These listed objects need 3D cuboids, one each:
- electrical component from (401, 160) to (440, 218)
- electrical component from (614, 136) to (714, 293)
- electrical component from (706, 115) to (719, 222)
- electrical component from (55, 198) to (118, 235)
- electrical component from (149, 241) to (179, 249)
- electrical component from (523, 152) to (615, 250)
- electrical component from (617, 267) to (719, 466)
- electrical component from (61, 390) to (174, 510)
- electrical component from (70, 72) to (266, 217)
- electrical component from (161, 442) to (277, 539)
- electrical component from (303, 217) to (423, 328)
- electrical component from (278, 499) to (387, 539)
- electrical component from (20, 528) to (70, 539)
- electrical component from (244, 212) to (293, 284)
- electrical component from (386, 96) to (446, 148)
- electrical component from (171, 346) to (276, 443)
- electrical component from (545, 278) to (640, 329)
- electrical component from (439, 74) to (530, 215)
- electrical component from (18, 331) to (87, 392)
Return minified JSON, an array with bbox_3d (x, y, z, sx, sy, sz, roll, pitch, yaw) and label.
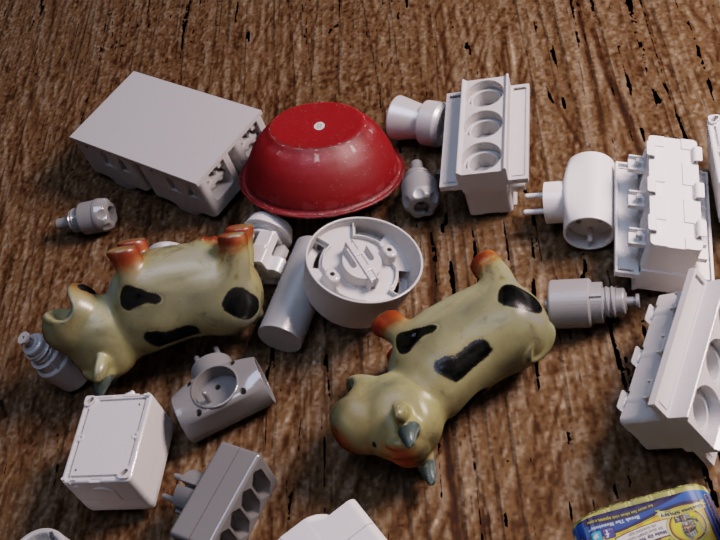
[{"bbox_3d":[0.055,-0.079,1.006,0.035,0.035,0.061,-12,46,9],"label":"electrical component"},{"bbox_3d":[0.252,-0.048,0.885,0.079,0.063,0.121,7,53,4],"label":"electrical component"},{"bbox_3d":[0.327,-0.089,0.901,0.062,0.061,0.096,-6,51,14],"label":"electrical component"},{"bbox_3d":[-0.282,-0.052,1.102,0.061,0.035,0.035,-11,49,14],"label":"electrical component"},{"bbox_3d":[-0.182,0.008,1.010,0.045,0.045,0.055,-10,50,11],"label":"electrical component"},{"bbox_3d":[0.182,-0.059,0.938,0.079,0.044,0.077,-3,51,17],"label":"electrical component"},{"bbox_3d":[0.240,0.071,0.793,0.063,0.079,0.121,-14,40,48],"label":"electrical component"},{"bbox_3d":[-0.195,0.146,0.889,0.062,0.061,0.096,-5,50,15],"label":"electrical component"},{"bbox_3d":[-0.193,-0.130,1.117,0.186,0.060,0.105,21,61,32],"label":"electrical component"},{"bbox_3d":[-0.121,0.180,0.845,0.076,0.047,0.083,13,57,27],"label":"electrical component"},{"bbox_3d":[0.000,0.000,0.925,0.099,0.064,0.099,6,58,-10],"label":"electrical component"},{"bbox_3d":[-0.054,0.248,0.726,0.186,0.105,0.060,-36,49,-11],"label":"electrical component"},{"bbox_3d":[-0.242,0.235,0.842,0.055,0.047,0.055,-10,50,12],"label":"electrical component"},{"bbox_3d":[-0.092,-0.020,1.000,0.066,0.048,0.055,1,56,31],"label":"electrical component"},{"bbox_3d":[0.059,-0.145,1.051,0.055,0.045,0.045,14,58,28],"label":"electrical component"},{"bbox_3d":[-0.121,0.097,0.915,0.077,0.044,0.079,-26,49,-3],"label":"electrical component"},{"bbox_3d":[0.186,0.027,0.869,0.078,0.040,0.040,-3,51,17],"label":"electrical component"},{"bbox_3d":[0.119,-0.114,0.993,0.079,0.063,0.121,-5,51,16],"label":"electrical component"},{"bbox_3d":[-0.275,0.078,0.966,0.040,0.078,0.040,-18,51,23],"label":"electrical component"}]
